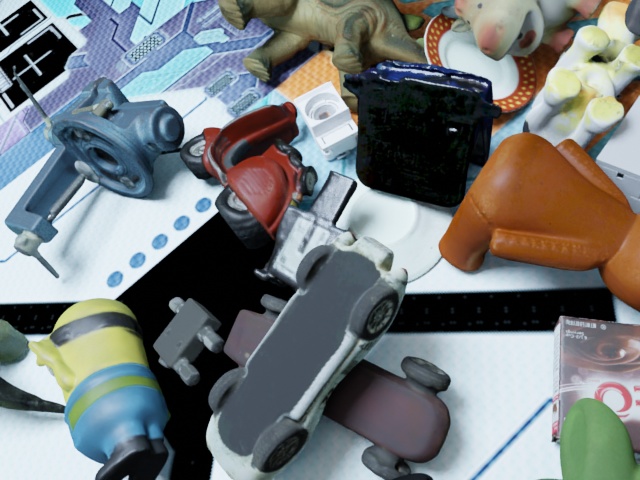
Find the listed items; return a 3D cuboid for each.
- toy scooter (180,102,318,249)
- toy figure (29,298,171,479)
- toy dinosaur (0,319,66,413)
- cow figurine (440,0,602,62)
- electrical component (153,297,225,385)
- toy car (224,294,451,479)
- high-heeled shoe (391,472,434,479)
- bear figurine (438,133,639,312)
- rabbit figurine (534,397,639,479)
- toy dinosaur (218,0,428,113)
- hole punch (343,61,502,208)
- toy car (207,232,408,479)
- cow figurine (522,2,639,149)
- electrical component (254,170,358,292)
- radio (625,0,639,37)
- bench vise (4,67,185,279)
[{"bbox_3d":[-0.060,-0.081,0.561,0.135,0.075,0.184,-36,53,-5],"label":"toy scooter"},{"bbox_3d":[-0.184,0.128,0.476,0.089,0.082,0.180,-29,48,-22],"label":"toy figure"},{"bbox_3d":[-0.435,0.077,0.516,0.405,0.192,0.131,6,65,21],"label":"toy dinosaur"},{"bbox_3d":[0.206,-0.247,0.530,0.127,0.085,0.195,32,61,6],"label":"cow figurine"},{"bbox_3d":[-0.126,0.091,0.504,0.063,0.021,0.094,-52,45,-6],"label":"electrical component"},{"bbox_3d":[0.009,0.113,0.439,0.202,0.053,0.089,20,87,29],"label":"toy car"},{"bbox_3d":[-0.050,0.193,0.378,0.249,0.086,0.145,-43,75,10],"label":"high-heeled shoe"},{"bbox_3d":[0.211,-0.001,0.421,0.196,0.132,0.120,31,74,11],"label":"bear figurine"},{"bbox_3d":[0.152,0.177,0.289,0.121,0.170,0.159,32,75,29],"label":"rabbit figurine"},{"bbox_3d":[-0.021,-0.286,0.647,0.472,0.105,0.198,31,65,17],"label":"toy dinosaur"},{"bbox_3d":[0.100,-0.107,0.497,0.142,0.115,0.092,21,41,26],"label":"hole punch"},{"bbox_3d":[-0.011,0.085,0.398,0.074,0.056,0.201,36,90,35],"label":"toy car"},{"bbox_3d":[0.245,-0.142,0.497,0.068,0.098,0.167,35,64,10],"label":"cow figurine"},{"bbox_3d":[-0.001,-0.001,0.493,0.075,0.047,0.119,24,86,28],"label":"electrical component"},{"bbox_3d":[0.366,-0.246,0.478,0.131,0.073,0.229,23,50,20],"label":"radio"},{"bbox_3d":[-0.273,-0.086,0.601,0.224,0.128,0.240,12,59,22],"label":"bench vise"}]
